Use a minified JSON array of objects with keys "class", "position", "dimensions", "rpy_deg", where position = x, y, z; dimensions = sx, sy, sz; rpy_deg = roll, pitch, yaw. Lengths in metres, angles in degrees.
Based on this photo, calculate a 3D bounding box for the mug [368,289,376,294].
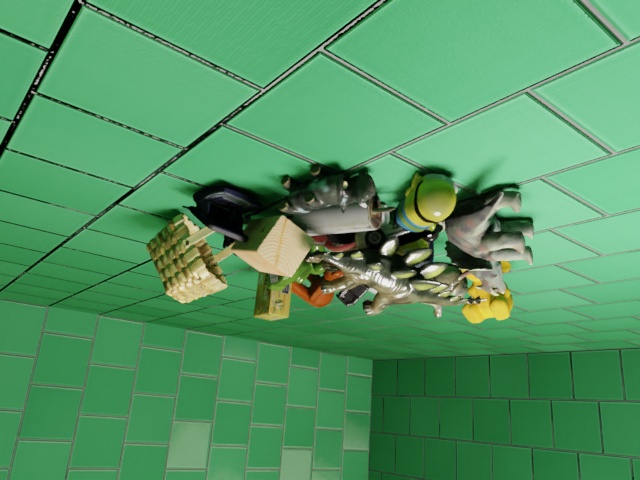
[{"class":"mug","position":[0.188,0.133,1.606],"dimensions":[0.107,0.080,0.109],"rpy_deg":[8,169,17]}]

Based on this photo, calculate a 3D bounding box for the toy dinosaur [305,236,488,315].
[{"class":"toy dinosaur","position":[0.166,0.088,1.151],"dimensions":[0.471,0.105,0.198],"rpy_deg":[20,148,-36]}]

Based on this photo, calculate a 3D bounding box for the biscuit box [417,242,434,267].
[{"class":"biscuit box","position":[0.179,0.032,1.330],"dimensions":[0.203,0.059,0.062],"rpy_deg":[1,161,12]}]

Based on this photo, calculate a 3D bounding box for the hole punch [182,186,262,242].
[{"class":"hole punch","position":[-0.197,-0.065,1.111],"dimensions":[0.142,0.092,0.116],"rpy_deg":[19,-173,-44]}]

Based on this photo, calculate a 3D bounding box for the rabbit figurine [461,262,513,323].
[{"class":"rabbit figurine","position":[0.430,0.105,1.383],"dimensions":[0.162,0.173,0.122],"rpy_deg":[-37,-171,-34]}]

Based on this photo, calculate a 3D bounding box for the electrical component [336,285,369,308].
[{"class":"electrical component","position":[0.110,0.129,1.519],"dimensions":[0.058,0.115,0.134],"rpy_deg":[45,-172,8]}]

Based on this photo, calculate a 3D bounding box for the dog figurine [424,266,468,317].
[{"class":"dog figurine","position":[0.302,0.109,1.455],"dimensions":[0.190,0.172,0.121],"rpy_deg":[32,-168,-43]}]

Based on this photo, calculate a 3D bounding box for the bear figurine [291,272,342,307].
[{"class":"bear figurine","position":[0.012,0.103,1.536],"dimensions":[0.132,0.120,0.195],"rpy_deg":[42,136,15]}]

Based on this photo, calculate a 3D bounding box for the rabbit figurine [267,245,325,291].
[{"class":"rabbit figurine","position":[-0.043,0.051,1.410],"dimensions":[0.170,0.121,0.159],"rpy_deg":[-4,163,-38]}]

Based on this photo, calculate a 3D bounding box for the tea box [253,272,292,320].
[{"class":"tea box","position":[-0.134,0.142,1.562],"dimensions":[0.068,0.169,0.098],"rpy_deg":[16,160,-31]}]

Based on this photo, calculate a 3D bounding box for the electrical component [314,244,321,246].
[{"class":"electrical component","position":[-0.003,-0.004,1.322],"dimensions":[0.094,0.021,0.063],"rpy_deg":[9,162,-16]}]

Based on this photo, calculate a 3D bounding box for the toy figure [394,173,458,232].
[{"class":"toy figure","position":[0.195,-0.059,1.003],"dimensions":[0.082,0.089,0.180],"rpy_deg":[2,161,-16]}]

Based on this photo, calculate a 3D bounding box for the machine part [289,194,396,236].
[{"class":"machine part","position":[0.035,-0.051,1.086],"dimensions":[0.243,0.079,0.079],"rpy_deg":[-6,159,28]}]

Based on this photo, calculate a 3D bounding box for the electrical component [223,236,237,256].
[{"class":"electrical component","position":[-0.189,0.016,1.383],"dimensions":[0.075,0.048,0.119],"rpy_deg":[-5,160,26]}]

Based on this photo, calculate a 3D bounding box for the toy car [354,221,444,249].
[{"class":"toy car","position":[0.174,-0.016,1.146],"dimensions":[0.202,0.056,0.073],"rpy_deg":[-18,153,8]}]

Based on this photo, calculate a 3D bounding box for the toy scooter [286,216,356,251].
[{"class":"toy scooter","position":[-0.001,-0.010,1.221],"dimensions":[0.184,0.075,0.135],"rpy_deg":[7,162,1]}]

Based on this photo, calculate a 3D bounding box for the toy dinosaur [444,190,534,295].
[{"class":"toy dinosaur","position":[0.320,-0.015,1.083],"dimensions":[0.192,0.131,0.404],"rpy_deg":[-7,153,28]}]

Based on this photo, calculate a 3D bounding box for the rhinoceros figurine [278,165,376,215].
[{"class":"rhinoceros figurine","position":[0.011,-0.084,0.996],"dimensions":[0.190,0.073,0.112],"rpy_deg":[-9,156,36]}]
